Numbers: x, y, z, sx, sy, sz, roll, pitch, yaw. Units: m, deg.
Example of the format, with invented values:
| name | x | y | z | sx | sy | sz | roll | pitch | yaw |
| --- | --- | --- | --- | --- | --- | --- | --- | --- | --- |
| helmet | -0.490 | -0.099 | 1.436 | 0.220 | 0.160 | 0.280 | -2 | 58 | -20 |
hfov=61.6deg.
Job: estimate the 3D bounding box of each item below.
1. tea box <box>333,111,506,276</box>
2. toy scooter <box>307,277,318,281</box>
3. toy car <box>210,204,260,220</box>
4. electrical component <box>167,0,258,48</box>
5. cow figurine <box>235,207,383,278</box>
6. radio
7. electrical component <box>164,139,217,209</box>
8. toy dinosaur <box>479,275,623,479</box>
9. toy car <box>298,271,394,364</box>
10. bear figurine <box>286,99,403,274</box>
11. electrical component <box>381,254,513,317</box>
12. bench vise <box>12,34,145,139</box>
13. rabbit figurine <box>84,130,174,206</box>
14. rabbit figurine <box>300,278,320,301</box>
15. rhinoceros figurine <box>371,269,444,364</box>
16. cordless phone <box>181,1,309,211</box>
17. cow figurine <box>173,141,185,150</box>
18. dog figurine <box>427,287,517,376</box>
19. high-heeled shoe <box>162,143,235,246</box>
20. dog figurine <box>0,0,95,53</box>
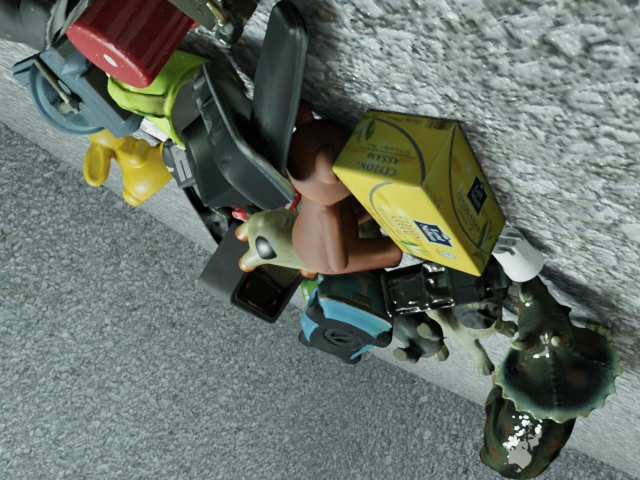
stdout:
| name | x | y | z | sx | sy | sz | roll | pitch | yaw |
| --- | --- | --- | --- | --- | --- | --- | --- | --- | --- |
| tea box | 0.099 | -0.039 | 0.503 | 0.098 | 0.068 | 0.169 | 20 | 164 | 41 |
| toy scooter | 0.063 | 0.062 | 1.008 | 0.135 | 0.075 | 0.184 | 15 | 164 | -18 |
| toy car | -0.102 | -0.071 | 0.812 | 0.053 | 0.089 | 0.202 | 37 | 165 | -30 |
| electrical component | -0.099 | -0.189 | 0.401 | 0.102 | 0.045 | 0.078 | 35 | 166 | -22 |
| cow figurine | -0.001 | -0.002 | 0.718 | 0.195 | 0.085 | 0.127 | 9 | 152 | -26 |
| radio | -0.111 | 0.063 | 0.947 | 0.073 | 0.131 | 0.229 | 28 | 171 | 24 |
| electrical component | -0.178 | -0.101 | 0.786 | 0.075 | 0.048 | 0.119 | -7 | 99 | 51 |
| toy dinosaur | 0.263 | 0.222 | 0.678 | 0.131 | 0.192 | 0.404 | 22 | 122 | 26 |
| toy car | 0.037 | 0.088 | 0.688 | 0.109 | 0.103 | 0.161 | 22 | 149 | -1 |
| bear figurine | 0.025 | -0.054 | 0.578 | 0.195 | 0.132 | 0.120 | 96 | 155 | -46 |
| electrical component | 0.151 | 0.050 | 0.626 | 0.134 | 0.058 | 0.115 | -15 | 173 | 26 |
| bench vise | -0.344 | -0.219 | 0.690 | 0.241 | 0.129 | 0.223 | 8 | 157 | 45 |
| rabbit figurine | -0.347 | -0.156 | 0.955 | 0.173 | 0.162 | 0.122 | 55 | 171 | -24 |
| rabbit figurine | -0.020 | 0.072 | 1.176 | 0.170 | 0.121 | 0.159 | 40 | 174 | 43 |
| rhinoceros figurine | 0.104 | 0.087 | 0.774 | 0.190 | 0.073 | 0.112 | 48 | -153 | 21 |
| cordless phone | -0.060 | -0.129 | 0.460 | 0.184 | 0.089 | 0.147 | 111 | 144 | -45 |
| cow figurine | -0.139 | -0.136 | 0.666 | 0.168 | 0.068 | 0.098 | 18 | 158 | 32 |
| dog figurine | 0.197 | 0.091 | 0.790 | 0.173 | 0.121 | 0.190 | 11 | 148 | 35 |
| high-heeled shoe | -0.203 | -0.067 | 0.912 | 0.086 | 0.145 | 0.248 | -7 | 169 | 14 |
| dog figurine | -0.217 | -0.238 | 0.306 | 0.219 | 0.108 | 0.192 | 40 | 146 | -25 |
